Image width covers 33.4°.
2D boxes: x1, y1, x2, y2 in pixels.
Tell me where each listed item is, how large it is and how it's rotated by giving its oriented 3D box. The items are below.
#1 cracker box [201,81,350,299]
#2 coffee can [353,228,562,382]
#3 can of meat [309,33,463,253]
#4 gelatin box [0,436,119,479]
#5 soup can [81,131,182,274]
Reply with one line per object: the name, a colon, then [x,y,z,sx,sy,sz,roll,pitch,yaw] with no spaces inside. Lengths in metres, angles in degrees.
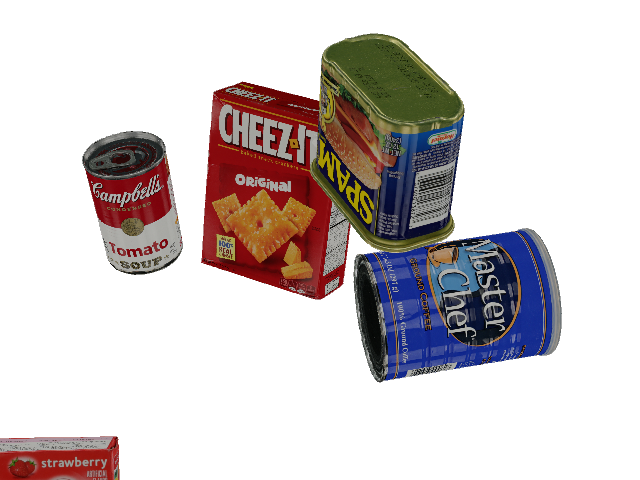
cracker box: [-0.048,-0.056,1.217,0.164,0.214,0.072,18,26,24]
coffee can: [0.105,0.051,0.844,0.140,0.103,0.103,-8,1,-7]
can of meat: [0.037,-0.058,0.607,0.057,0.084,0.102,-15,43,-21]
gelatin box: [-0.148,0.140,0.548,0.089,0.073,0.030,0,5,-3]
soup can: [-0.156,-0.031,0.894,0.068,0.102,0.068,-3,37,2]
